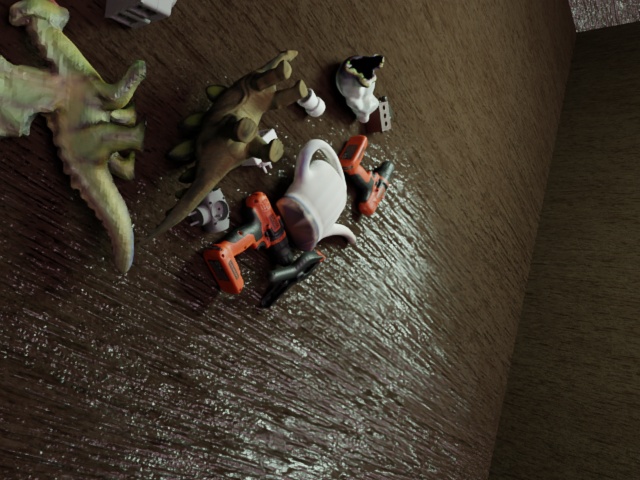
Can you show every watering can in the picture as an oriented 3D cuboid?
[{"bbox_3d":[0.004,-0.060,1.191,0.229,0.104,0.340,-53,139,-34],"label":"watering can"}]

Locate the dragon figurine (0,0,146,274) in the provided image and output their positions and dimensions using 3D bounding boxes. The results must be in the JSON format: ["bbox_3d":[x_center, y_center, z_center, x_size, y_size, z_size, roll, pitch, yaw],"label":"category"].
[{"bbox_3d":[-0.377,-0.155,0.740,0.243,0.122,0.411,3,87,-34],"label":"dragon figurine"}]

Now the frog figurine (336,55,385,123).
[{"bbox_3d":[0.096,-0.383,1.312,0.156,0.122,0.140,103,-8,-59],"label":"frog figurine"}]
